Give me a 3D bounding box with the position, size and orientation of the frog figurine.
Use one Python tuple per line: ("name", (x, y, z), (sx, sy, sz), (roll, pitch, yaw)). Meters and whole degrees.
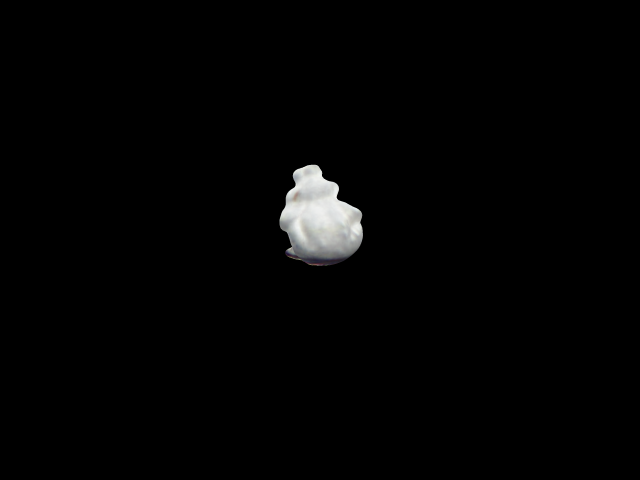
("frog figurine", (0.003, -0.043, 0.850), (0.137, 0.158, 0.124), (1, 12, 4))
